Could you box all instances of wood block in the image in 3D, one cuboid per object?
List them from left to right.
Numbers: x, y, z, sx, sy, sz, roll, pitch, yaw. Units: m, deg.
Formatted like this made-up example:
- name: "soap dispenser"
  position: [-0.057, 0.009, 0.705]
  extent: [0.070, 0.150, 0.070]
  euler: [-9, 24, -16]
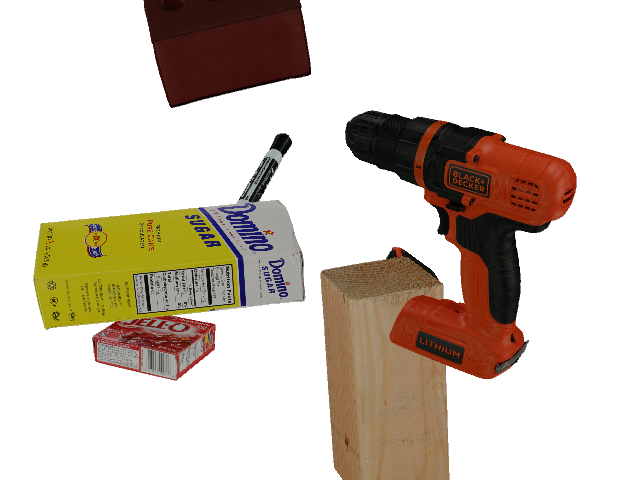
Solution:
- name: "wood block"
  position: [0.060, 0.130, 0.993]
  extent: [0.090, 0.206, 0.091]
  euler: [-9, 19, -16]

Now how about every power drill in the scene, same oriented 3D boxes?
- name: "power drill"
  position: [0.095, 0.001, 0.812]
  extent: [0.185, 0.188, 0.057]
  euler: [21, 36, 32]

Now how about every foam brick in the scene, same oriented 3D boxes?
- name: "foam brick"
  position: [-0.049, -0.112, 0.552]
  extent: [0.078, 0.053, 0.051]
  euler: [-14, -32, -1]

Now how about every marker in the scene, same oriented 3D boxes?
- name: "marker"
  position: [-0.058, -0.066, 1.088]
  extent: [0.020, 0.121, 0.020]
  euler: [16, -38, 13]

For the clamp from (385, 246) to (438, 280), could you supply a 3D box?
- name: "clamp"
  position: [0.110, 0.077, 1.180]
  extent: [0.120, 0.171, 0.039]
  euler: [5, -43, -5]

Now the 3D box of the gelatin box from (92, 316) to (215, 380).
- name: "gelatin box"
  position: [-0.152, 0.093, 0.979]
  extent: [0.089, 0.030, 0.073]
  euler: [10, 20, 21]

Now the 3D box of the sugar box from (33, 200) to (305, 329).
- name: "sugar box"
  position: [-0.104, 0.014, 0.739]
  extent: [0.176, 0.048, 0.093]
  euler: [-9, 27, -8]
